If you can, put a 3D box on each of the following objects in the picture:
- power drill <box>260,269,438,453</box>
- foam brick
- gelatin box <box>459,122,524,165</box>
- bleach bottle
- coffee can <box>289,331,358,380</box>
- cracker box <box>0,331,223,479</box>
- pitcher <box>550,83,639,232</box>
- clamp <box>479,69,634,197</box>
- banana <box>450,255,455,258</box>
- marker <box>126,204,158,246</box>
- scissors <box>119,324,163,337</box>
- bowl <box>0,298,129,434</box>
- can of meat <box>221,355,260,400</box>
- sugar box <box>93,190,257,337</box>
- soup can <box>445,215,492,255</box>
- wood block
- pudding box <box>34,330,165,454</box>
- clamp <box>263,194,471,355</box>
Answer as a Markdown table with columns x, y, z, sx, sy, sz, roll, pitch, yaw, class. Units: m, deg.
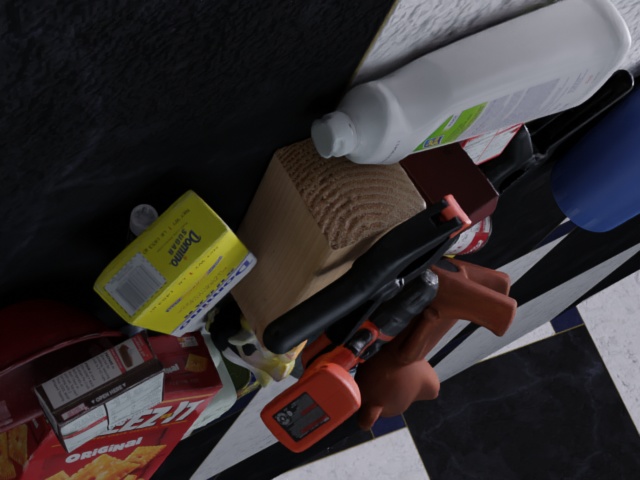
| x | y | z | sx | sy | sz | roll | pitch | yaw | class |
| --- | --- | --- | --- | --- | --- | --- | --- | --- | --- |
| 0.029 | 0.114 | 1.040 | 0.185 | 0.057 | 0.187 | -43 | -178 | 31 | power drill |
| 0.109 | -0.046 | 0.916 | 0.053 | 0.078 | 0.051 | -33 | 164 | -6 | foam brick |
| 0.142 | -0.096 | 0.971 | 0.073 | 0.030 | 0.089 | -25 | 164 | -20 | gelatin box |
| 0.107 | -0.112 | 0.786 | 0.250 | 0.068 | 0.103 | -21 | 160 | -28 | bleach bottle |
| 0.017 | 0.107 | 1.233 | 0.103 | 0.103 | 0.140 | -37 | 165 | 19 | coffee can |
| -0.209 | 0.178 | 0.987 | 0.163 | 0.072 | 0.214 | -4 | 145 | -40 | cracker box |
| 0.385 | -0.108 | 1.225 | 0.243 | 0.149 | 0.145 | -45 | -163 | 52 | pitcher |
| 0.224 | -0.100 | 1.105 | 0.164 | 0.036 | 0.210 | -25 | 166 | -22 | clamp |
| 0.121 | 0.029 | 1.328 | 0.198 | 0.037 | 0.069 | -37 | -178 | 23 | banana |
| -0.134 | 0.009 | 0.779 | 0.020 | 0.020 | 0.121 | -25 | 164 | -24 | marker |
| -0.218 | 0.127 | 1.000 | 0.202 | 0.016 | 0.096 | -34 | 164 | 7 | scissors |
| -0.225 | 0.090 | 0.789 | 0.162 | 0.055 | 0.162 | -30 | 165 | -9 | bowl |
| -0.121 | 0.165 | 1.240 | 0.102 | 0.057 | 0.084 | -32 | 168 | 4 | can of meat |
| -0.099 | 0.023 | 0.782 | 0.093 | 0.048 | 0.176 | -44 | 170 | -2 | sugar box |
| 0.136 | -0.017 | 1.134 | 0.069 | 0.068 | 0.102 | -38 | 164 | 21 | soup can |
| -0.005 | 0.001 | 0.871 | 0.090 | 0.091 | 0.206 | -24 | 163 | -27 | wood block |
| -0.165 | 0.118 | 0.814 | 0.090 | 0.039 | 0.114 | -28 | 168 | -18 | pudding box |
| 0.034 | 0.031 | 0.789 | 0.172 | 0.039 | 0.120 | -47 | 166 | 27 | clamp |
